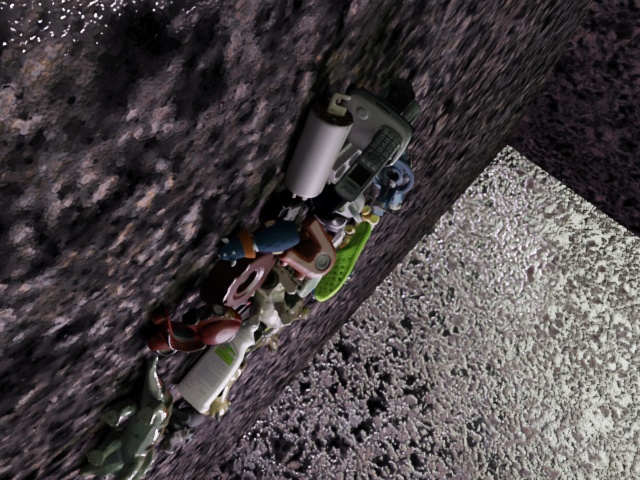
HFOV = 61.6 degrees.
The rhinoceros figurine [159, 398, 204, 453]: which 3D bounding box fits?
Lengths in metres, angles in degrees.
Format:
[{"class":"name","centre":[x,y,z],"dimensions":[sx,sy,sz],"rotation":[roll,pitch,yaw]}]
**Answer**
[{"class":"rhinoceros figurine","centre":[-0.381,0.504,1.459],"dimensions":[0.073,0.112,0.190],"rotation":[-51,174,15]}]

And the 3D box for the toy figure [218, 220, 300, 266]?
[{"class":"toy figure","centre":[-0.116,0.004,1.011],"dimensions":[0.154,0.064,0.058],"rotation":[-14,173,-4]}]

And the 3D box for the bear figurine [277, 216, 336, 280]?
[{"class":"bear figurine","centre":[-0.047,0.010,1.187],"dimensions":[0.120,0.196,0.131],"rotation":[-48,121,-7]}]

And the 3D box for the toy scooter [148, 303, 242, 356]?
[{"class":"toy scooter","centre":[-0.244,0.159,1.006],"dimensions":[0.184,0.075,0.135],"rotation":[-17,146,-4]}]

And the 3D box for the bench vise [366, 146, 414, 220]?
[{"class":"bench vise","centre":[0.186,-0.139,1.445],"dimensions":[0.223,0.129,0.241],"rotation":[103,12,-46]}]

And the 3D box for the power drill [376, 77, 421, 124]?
[{"class":"power drill","centre":[0.138,-0.241,1.167],"dimensions":[0.232,0.086,0.207],"rotation":[-49,162,-9]}]

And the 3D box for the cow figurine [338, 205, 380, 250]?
[{"class":"cow figurine","centre":[0.118,-0.028,1.683],"dimensions":[0.167,0.068,0.098],"rotation":[-50,172,7]}]

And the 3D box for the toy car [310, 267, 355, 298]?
[{"class":"toy car","centre":[0.016,0.100,1.662],"dimensions":[0.162,0.109,0.102],"rotation":[-38,143,1]}]

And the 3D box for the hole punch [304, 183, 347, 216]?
[{"class":"hole punch","centre":[0.018,-0.118,1.147],"dimensions":[0.142,0.092,0.116],"rotation":[-47,-165,-20]}]

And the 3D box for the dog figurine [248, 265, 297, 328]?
[{"class":"dog figurine","centre":[-0.121,0.131,1.303],"dimensions":[0.190,0.121,0.172],"rotation":[136,-37,-84]}]

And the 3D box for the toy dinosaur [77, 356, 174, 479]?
[{"class":"toy dinosaur","centre":[-0.389,0.399,1.176],"dimensions":[0.404,0.131,0.192],"rotation":[-57,177,12]}]

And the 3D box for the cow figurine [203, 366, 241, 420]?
[{"class":"cow figurine","centre":[-0.278,0.399,1.467],"dimensions":[0.194,0.127,0.085],"rotation":[-58,161,21]}]

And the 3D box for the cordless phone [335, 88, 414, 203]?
[{"class":"cordless phone","centre":[0.069,-0.171,0.996],"dimensions":[0.184,0.147,0.088],"rotation":[-51,173,-3]}]

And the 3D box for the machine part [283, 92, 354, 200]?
[{"class":"machine part","centre":[-0.006,-0.159,0.954],"dimensions":[0.079,0.079,0.243],"rotation":[-36,161,-42]}]

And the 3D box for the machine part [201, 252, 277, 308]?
[{"class":"machine part","centre":[-0.164,0.075,1.119],"dimensions":[0.179,0.056,0.179],"rotation":[-46,165,-16]}]

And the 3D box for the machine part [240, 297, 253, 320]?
[{"class":"machine part","centre":[-0.197,0.186,1.341],"dimensions":[0.139,0.039,0.084],"rotation":[-36,165,-46]}]

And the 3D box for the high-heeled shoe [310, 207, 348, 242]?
[{"class":"high-heeled shoe","centre":[-0.003,-0.004,1.287],"dimensions":[0.249,0.086,0.145],"rotation":[-141,-107,-87]}]

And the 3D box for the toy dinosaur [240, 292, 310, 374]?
[{"class":"toy dinosaur","centre":[-0.103,0.186,1.498],"dimensions":[0.471,0.105,0.198],"rotation":[-55,162,5]}]

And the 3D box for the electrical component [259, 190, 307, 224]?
[{"class":"electrical component","centre":[-0.083,-0.044,1.075],"dimensions":[0.075,0.048,0.119],"rotation":[-25,150,-57]}]

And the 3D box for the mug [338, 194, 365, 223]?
[{"class":"mug","centre":[0.062,-0.092,1.272],"dimensions":[0.081,0.109,0.107],"rotation":[-26,164,10]}]
